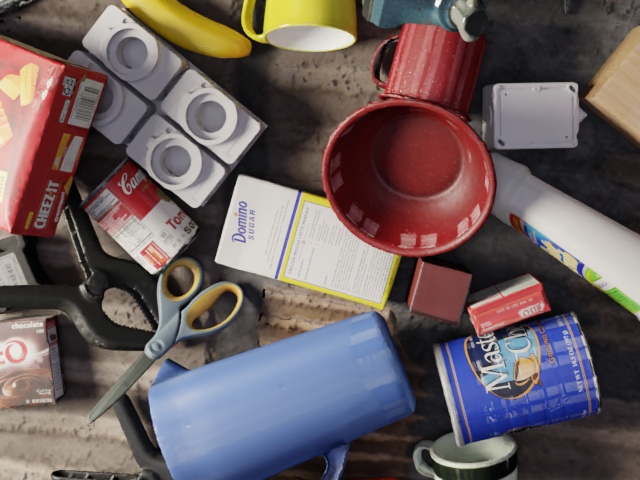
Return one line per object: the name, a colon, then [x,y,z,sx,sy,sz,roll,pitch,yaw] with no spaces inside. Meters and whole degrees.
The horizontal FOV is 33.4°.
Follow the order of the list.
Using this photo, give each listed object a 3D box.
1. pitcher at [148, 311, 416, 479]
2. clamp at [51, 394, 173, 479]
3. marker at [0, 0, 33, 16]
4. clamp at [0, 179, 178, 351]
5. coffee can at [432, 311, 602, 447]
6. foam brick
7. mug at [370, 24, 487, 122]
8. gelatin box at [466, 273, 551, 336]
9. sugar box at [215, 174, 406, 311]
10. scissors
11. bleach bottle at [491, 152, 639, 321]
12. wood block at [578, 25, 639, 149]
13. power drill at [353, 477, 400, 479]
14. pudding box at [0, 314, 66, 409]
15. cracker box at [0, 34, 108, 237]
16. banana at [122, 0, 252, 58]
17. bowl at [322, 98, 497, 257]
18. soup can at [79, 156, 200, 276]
pitcher: [-0.031,0.169,1.038,0.243,0.145,0.149,-21,119,2]
clamp: [-0.189,0.250,1.100,0.171,0.039,0.120,45,102,-3]
marker: [-0.287,-0.247,1.061,0.121,0.020,0.020,-23,94,5]
clamp: [-0.234,0.051,1.054,0.210,0.036,0.164,44,63,-11]
coffee can: [0.189,0.135,1.034,0.140,0.103,0.103,-14,95,4]
foam brick: [0.116,0.047,1.042,0.053,0.078,0.051,14,96,0]
mug: [0.101,-0.166,1.021,0.117,0.093,0.081,16,92,37]
gelatin box: [0.179,0.062,1.033,0.073,0.089,0.030,-21,94,5]
sugar box: [-0.007,0.001,1.059,0.176,0.048,0.093,17,94,4]
scissors: [-0.166,0.087,1.046,0.201,0.016,0.096,-32,77,-25]
bleach bottle: [0.235,-0.012,1.028,0.251,0.102,0.068,33,87,6]
wood block: [0.357,-0.105,1.004,0.206,0.091,0.090,38,97,-1]
power drill: [0.052,0.337,1.073,0.184,0.057,0.187,1,90,-20]
pudding box: [-0.323,0.125,1.094,0.113,0.039,0.090,-5,96,4]
cracker box: [-0.325,-0.116,1.015,0.214,0.072,0.164,23,97,24]
banana: [-0.154,-0.240,1.045,0.070,0.037,0.198,-41,92,7]
bowl: [0.086,-0.066,0.991,0.162,0.055,0.162,7,121,12]
soup can: [-0.176,-0.023,1.049,0.068,0.068,0.102,-44,100,6]
